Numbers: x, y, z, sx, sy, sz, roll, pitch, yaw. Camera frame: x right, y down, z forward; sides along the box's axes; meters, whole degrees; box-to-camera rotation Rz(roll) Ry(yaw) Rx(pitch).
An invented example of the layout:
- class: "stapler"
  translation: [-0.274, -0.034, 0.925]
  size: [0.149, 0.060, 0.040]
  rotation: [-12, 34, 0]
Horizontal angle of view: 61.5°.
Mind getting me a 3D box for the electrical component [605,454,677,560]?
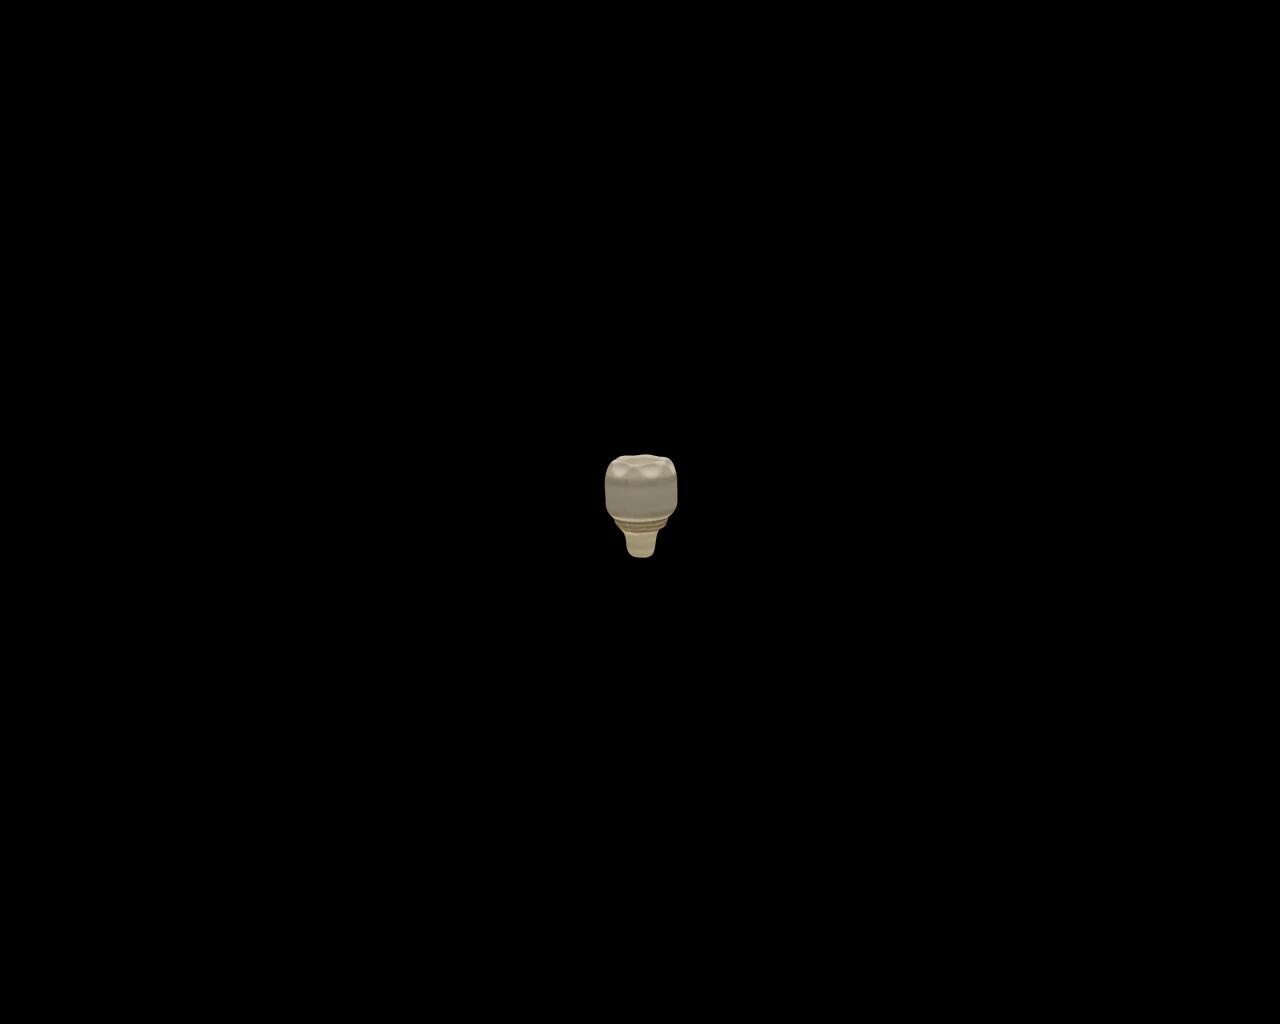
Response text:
- class: "electrical component"
  translation: [0.001, -0.003, 0.650]
  size: [0.043, 0.062, 0.043]
  rotation: [0, 13, 0]
